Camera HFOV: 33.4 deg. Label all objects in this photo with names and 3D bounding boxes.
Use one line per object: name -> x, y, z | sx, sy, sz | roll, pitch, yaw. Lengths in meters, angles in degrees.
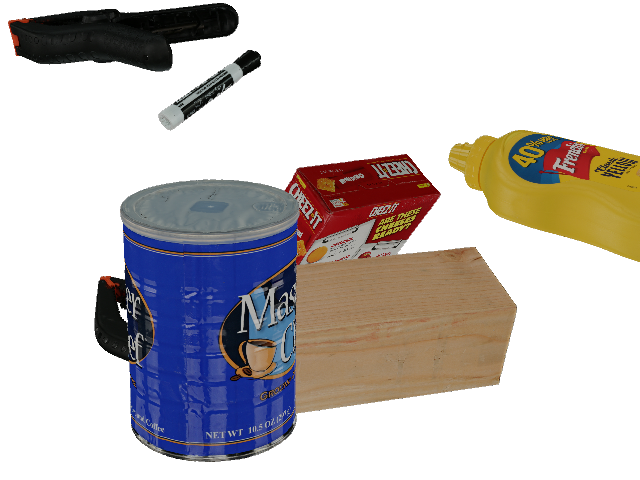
mustard bottle -> 0.176, -0.038, 0.752 | 0.192, 0.058, 0.096 | 19, 37, 33
marker -> -0.099, -0.141, 0.982 | 0.121, 0.020, 0.020 | -41, 23, -29
wood block -> 0.045, 0.075, 0.895 | 0.205, 0.090, 0.091 | -6, 35, -16
clamp -> -0.137, 0.092, 0.995 | 0.164, 0.036, 0.210 | -17, 40, -30
cracker box -> 0.003, 0.011, 1.113 | 0.163, 0.072, 0.214 | -12, -35, -44
coffee can -> -0.064, 0.044, 0.636 | 0.103, 0.140, 0.103 | 1, 19, 0
clamp -> -0.148, -0.154, 0.791 | 0.172, 0.039, 0.120 | 10, 22, 28
